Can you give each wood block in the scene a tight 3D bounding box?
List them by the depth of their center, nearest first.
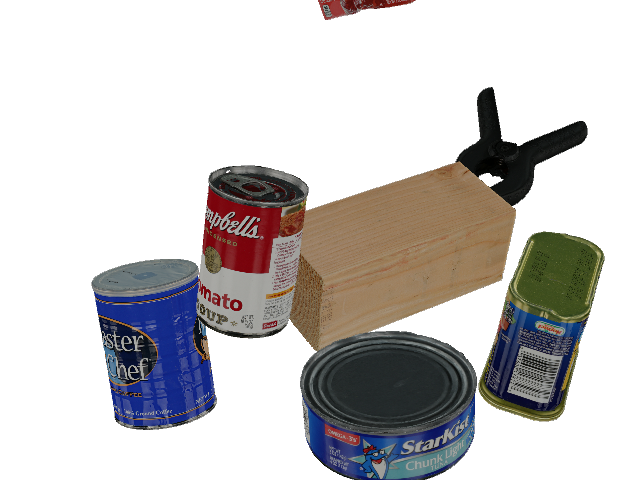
[{"bbox_3d":[0.064,0.012,0.977,0.205,0.090,0.091,-19,44,-26],"label":"wood block"}]

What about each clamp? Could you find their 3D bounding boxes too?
[{"bbox_3d":[0.180,-0.091,1.086,0.120,0.039,0.171,29,56,29],"label":"clamp"}]

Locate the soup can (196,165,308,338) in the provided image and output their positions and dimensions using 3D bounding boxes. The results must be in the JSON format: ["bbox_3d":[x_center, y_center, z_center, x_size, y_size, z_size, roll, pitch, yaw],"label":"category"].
[{"bbox_3d":[-0.048,0.007,0.735,0.068,0.102,0.068,7,23,-3],"label":"soup can"}]

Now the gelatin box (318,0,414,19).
[{"bbox_3d":[0.026,-0.189,0.701,0.030,0.073,0.089,-35,24,-33],"label":"gelatin box"}]

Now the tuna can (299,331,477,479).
[{"bbox_3d":[0.033,0.081,0.524,0.086,0.034,0.086,-3,26,1],"label":"tuna can"}]

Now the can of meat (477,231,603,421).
[{"bbox_3d":[0.146,0.053,0.701,0.057,0.084,0.102,17,34,13],"label":"can of meat"}]

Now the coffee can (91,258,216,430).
[{"bbox_3d":[-0.161,0.099,1.039,0.103,0.140,0.103,-6,14,1],"label":"coffee can"}]
